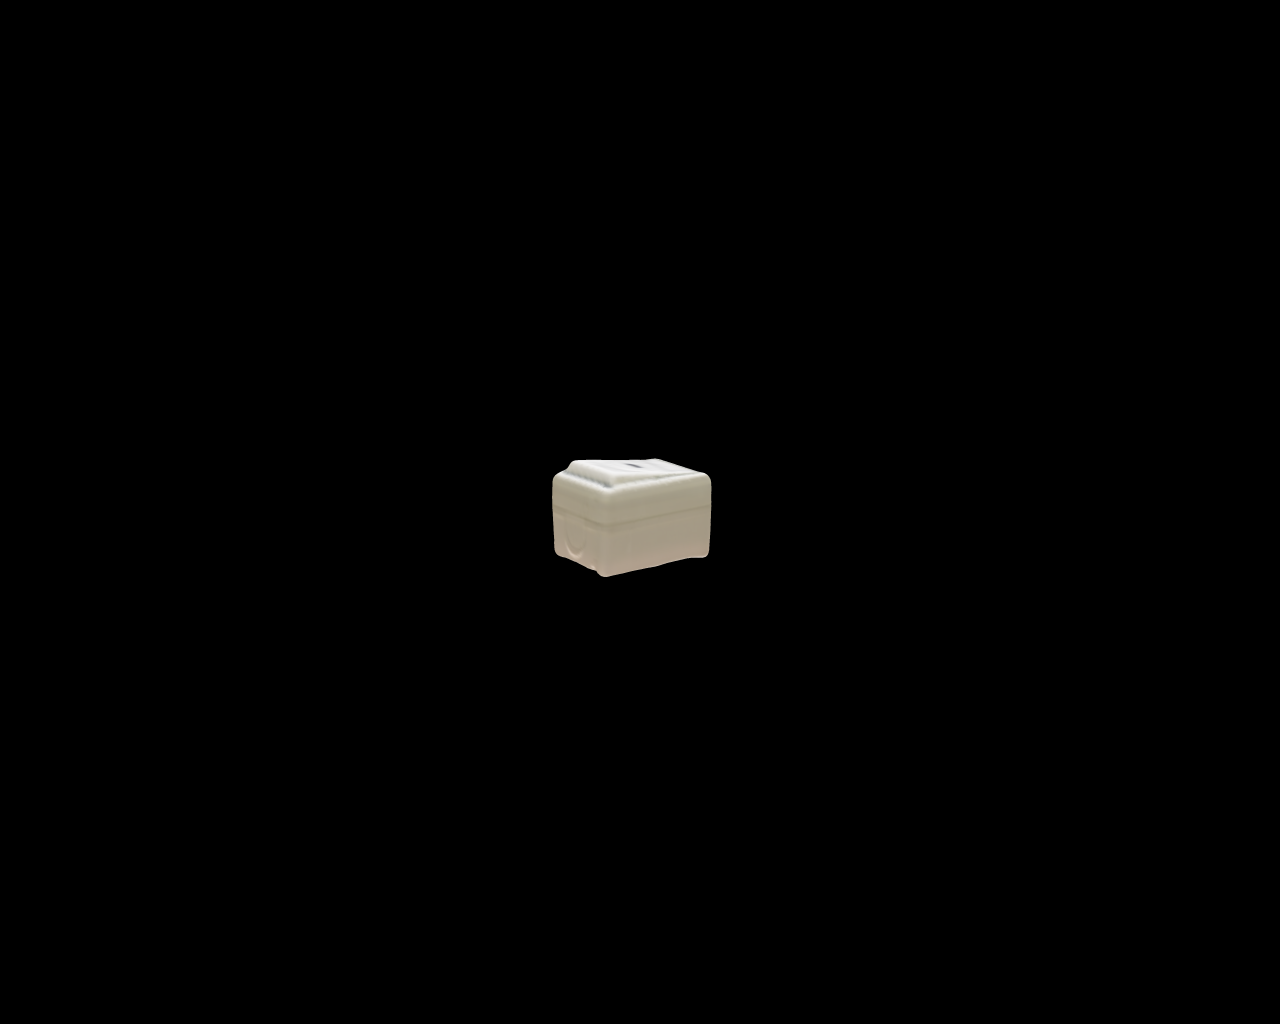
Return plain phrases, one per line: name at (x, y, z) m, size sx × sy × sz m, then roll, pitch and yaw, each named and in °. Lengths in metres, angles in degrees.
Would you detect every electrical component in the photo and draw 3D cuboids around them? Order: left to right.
electrical component at (0.001, -0.003, 0.650) m, size 0.096 × 0.061 × 0.062 m, roll -10°, pitch 18°, yaw -33°
